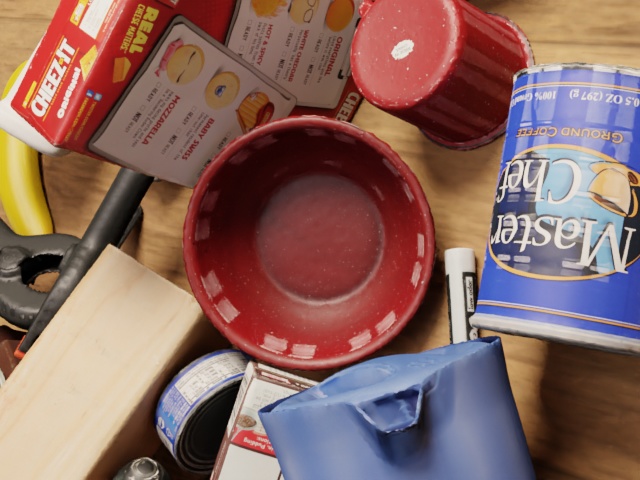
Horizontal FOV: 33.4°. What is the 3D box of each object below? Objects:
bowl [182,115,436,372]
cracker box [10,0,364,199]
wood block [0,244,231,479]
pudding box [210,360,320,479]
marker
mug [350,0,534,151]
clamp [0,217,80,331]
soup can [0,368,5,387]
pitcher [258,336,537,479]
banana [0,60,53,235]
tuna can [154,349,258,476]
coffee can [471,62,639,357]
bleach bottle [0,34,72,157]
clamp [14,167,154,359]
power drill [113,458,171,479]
[{"bbox_3d":[-0.005,0.001,0.693,0.162,0.055,0.162,1,96,9],"label":"bowl"},{"bbox_3d":[-0.066,-0.116,0.690,0.072,0.213,0.164,38,104,39],"label":"cracker box"},{"bbox_3d":[-0.161,0.121,0.734,0.090,0.091,0.206,30,74,17],"label":"wood block"},{"bbox_3d":[-0.019,0.144,0.681,0.039,0.090,0.113,-122,50,-82],"label":"pudding box"},{"bbox_3d":[0.089,0.065,0.654,0.020,0.020,0.121,-11,74,36],"label":"marker"},{"bbox_3d":[0.067,-0.118,0.669,0.093,0.081,0.117,-52,55,18],"label":"mug"},{"bbox_3d":[-0.257,0.033,0.858,0.210,0.036,0.164,17,49,14],"label":"clamp"},{"bbox_3d":[-0.293,0.126,0.803,0.102,0.068,0.068,-23,67,32],"label":"soup can"},{"bbox_3d":[0.065,0.179,0.564,0.145,0.148,0.243,-20,86,43],"label":"pitcher"},{"bbox_3d":[-0.260,-0.080,0.949,0.070,0.037,0.198,-6,77,37],"label":"banana"},{"bbox_3d":[-0.069,0.116,0.726,0.034,0.086,0.086,43,107,38],"label":"tuna can"},{"bbox_3d":[0.144,-0.013,0.573,0.103,0.102,0.140,7,85,39],"label":"coffee can"},{"bbox_3d":[-0.171,-0.192,0.864,0.068,0.102,0.251,31,101,-5],"label":"bleach bottle"},{"bbox_3d":[-0.173,0.018,0.804,0.039,0.120,0.171,30,77,0],"label":"clamp"},{"bbox_3d":[-0.092,0.258,0.692,0.188,0.057,0.184,47,138,40],"label":"power drill"}]
